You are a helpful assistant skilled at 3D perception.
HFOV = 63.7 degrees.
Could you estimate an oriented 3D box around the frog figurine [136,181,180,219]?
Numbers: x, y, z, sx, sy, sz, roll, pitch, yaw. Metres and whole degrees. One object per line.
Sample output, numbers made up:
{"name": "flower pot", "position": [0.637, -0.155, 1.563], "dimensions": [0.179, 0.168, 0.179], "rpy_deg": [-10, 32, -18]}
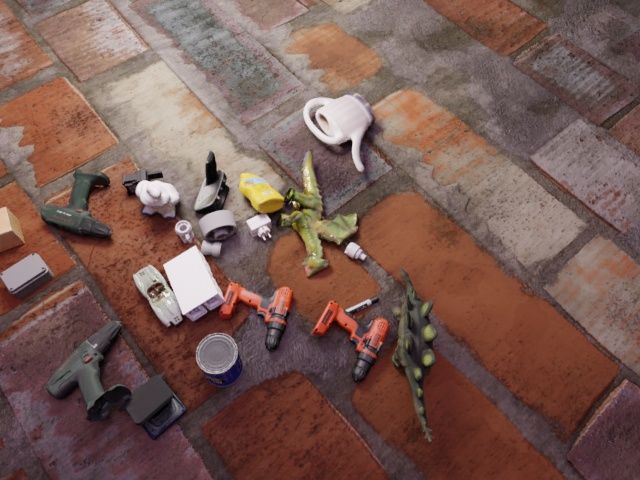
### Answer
{"name": "frog figurine", "position": [-0.496, -0.141, 1.559], "dimensions": [0.138, 0.156, 0.125], "rpy_deg": [26, 62, 12]}

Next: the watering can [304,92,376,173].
{"name": "watering can", "position": [0.098, -0.381, 1.753], "dimensions": [0.226, 0.102, 0.352], "rpy_deg": [-33, 66, -20]}

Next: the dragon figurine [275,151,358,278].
{"name": "dragon figurine", "position": [0.005, -0.080, 1.599], "dimensions": [0.242, 0.120, 0.418], "rpy_deg": [24, 63, -8]}
